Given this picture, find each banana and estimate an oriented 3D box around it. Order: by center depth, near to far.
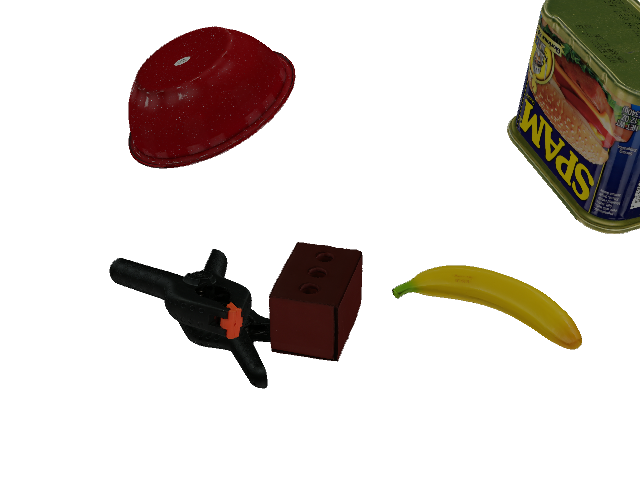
[{"bbox_3d":[0.176,0.062,1.083,0.198,0.069,0.037,14,-38,26],"label":"banana"}]

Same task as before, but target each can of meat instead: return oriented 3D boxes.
[{"bbox_3d":[0.145,-0.069,0.544,0.057,0.084,0.102,-14,47,-18],"label":"can of meat"}]

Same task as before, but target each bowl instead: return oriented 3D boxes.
[{"bbox_3d":[-0.105,-0.134,0.913,0.162,0.055,0.162,-18,38,14],"label":"bowl"}]

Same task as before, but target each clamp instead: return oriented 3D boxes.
[{"bbox_3d":[-0.109,0.045,1.004,0.120,0.039,0.172,-16,30,-35],"label":"clamp"},{"bbox_3d":[-0.095,0.112,1.256,0.210,0.036,0.164,14,22,27],"label":"clamp"}]

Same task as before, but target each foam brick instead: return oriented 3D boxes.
[{"bbox_3d":[-0.002,0.044,0.791,0.053,0.051,0.078,7,33,12],"label":"foam brick"}]
